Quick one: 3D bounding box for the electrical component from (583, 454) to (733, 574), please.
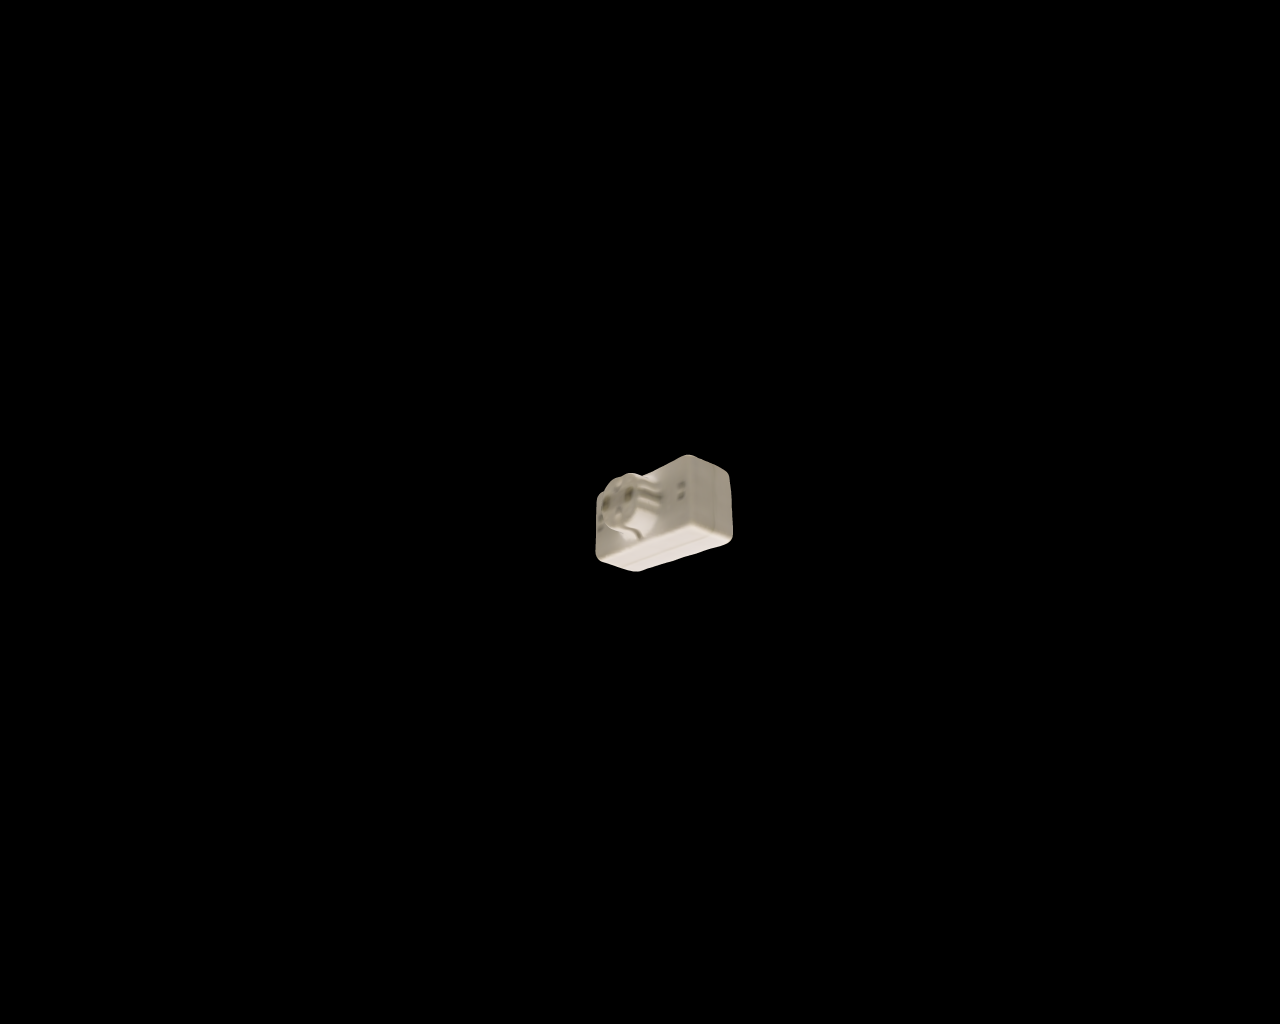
[{"bbox_3d":[0.001,-0.003,0.650,0.076,0.047,0.083,21,-31,-40],"label":"electrical component"}]
